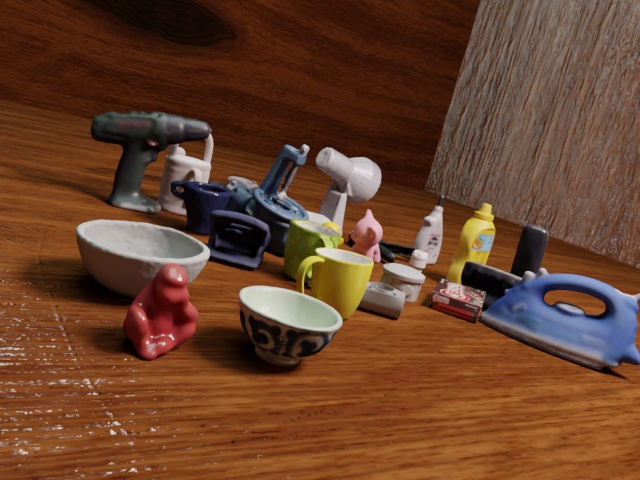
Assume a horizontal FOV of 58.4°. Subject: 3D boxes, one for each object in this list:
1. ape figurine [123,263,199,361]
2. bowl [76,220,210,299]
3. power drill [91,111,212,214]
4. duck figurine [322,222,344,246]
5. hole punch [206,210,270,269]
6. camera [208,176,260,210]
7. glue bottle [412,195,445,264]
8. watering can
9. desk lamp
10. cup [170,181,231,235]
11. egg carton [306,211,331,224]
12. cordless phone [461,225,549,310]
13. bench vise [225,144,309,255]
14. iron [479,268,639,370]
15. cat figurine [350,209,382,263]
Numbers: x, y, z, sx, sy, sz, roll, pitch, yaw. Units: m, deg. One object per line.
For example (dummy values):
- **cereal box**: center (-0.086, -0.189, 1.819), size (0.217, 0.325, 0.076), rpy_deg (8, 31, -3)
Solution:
- **ape figurine**: center (-0.164, 0.069, 0.601), size (0.078, 0.092, 0.076), rpy_deg (9, 13, -27)
- **bowl**: center (-0.231, 0.032, 0.738), size (0.167, 0.075, 0.167), rpy_deg (14, 12, -3)
- **power drill**: center (-0.355, -0.165, 1.176), size (0.230, 0.208, 0.075), rpy_deg (12, 12, -13)
- **duck figurine**: center (0.011, 0.004, 1.145), size (0.078, 0.086, 0.104), rpy_deg (7, 14, -35)
- **hole punch**: center (-0.143, -0.009, 1.000), size (0.108, 0.091, 0.101), rpy_deg (15, 12, 0)
- **camera**: center (-0.201, -0.102, 1.340), size (0.136, 0.101, 0.143), rpy_deg (19, 12, 20)
- **glue bottle**: center (0.275, -0.026, 1.404), size (0.078, 0.173, 0.037), rpy_deg (4, 16, -42)
- **watering can**: center (-0.297, -0.161, 1.264), size (0.172, 0.194, 0.101), rpy_deg (23, 14, 33)
- **desk lamp**: center (0.041, -0.120, 1.451), size (0.204, 0.213, 0.117), rpy_deg (4, 16, -43)
- **cup**: center (-0.241, -0.063, 1.119), size (0.118, 0.095, 0.091), rpy_deg (14, 12, -2)
- **egg carton**: center (-0.042, -0.027, 1.267), size (0.150, 0.069, 0.107), rpy_deg (14, 12, -5)
- **cordless phone**: center (0.363, 0.050, 1.128), size (0.147, 0.185, 0.094), rpy_deg (21, 13, 26)
- **bench vise**: center (-0.106, -0.096, 1.134), size (0.207, 0.220, 0.122), rpy_deg (18, 12, 13)
- **iron**: center (0.420, 0.119, 0.983), size (0.257, 0.141, 0.119), rpy_deg (18, 12, 16)
- **cat figurine**: center (0.104, -0.007, 1.238), size (0.067, 0.118, 0.128), rpy_deg (18, 12, 14)
